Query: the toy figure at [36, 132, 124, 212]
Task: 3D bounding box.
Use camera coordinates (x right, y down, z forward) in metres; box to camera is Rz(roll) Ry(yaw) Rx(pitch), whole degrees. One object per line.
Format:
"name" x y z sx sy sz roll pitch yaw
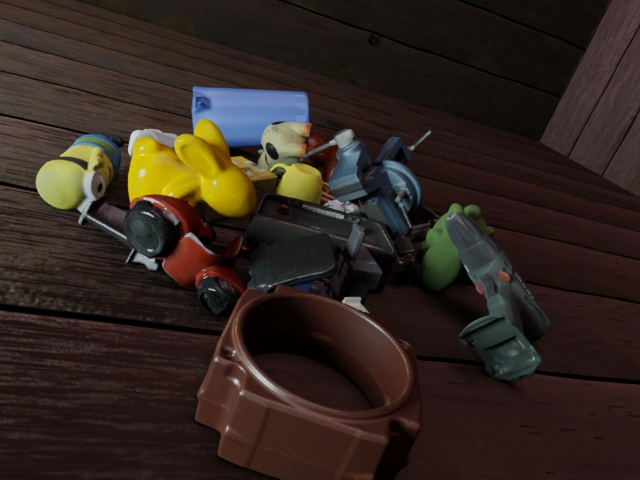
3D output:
"toy figure" -0.348 -0.103 0.794 0.089 0.082 0.180 -2 34 -3

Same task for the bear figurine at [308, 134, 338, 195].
"bear figurine" 0.001 -0.169 1.198 0.120 0.131 0.196 -3 14 -44

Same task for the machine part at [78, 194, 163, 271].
"machine part" -0.251 -0.009 0.708 0.139 0.039 0.084 32 30 8

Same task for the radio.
"radio" -0.002 -0.003 0.849 0.230 0.073 0.131 16 24 -9

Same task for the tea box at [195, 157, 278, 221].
"tea box" -0.164 -0.091 0.920 0.098 0.068 0.169 31 27 27

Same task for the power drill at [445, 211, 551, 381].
"power drill" 0.246 0.084 0.773 0.232 0.086 0.207 49 25 -12

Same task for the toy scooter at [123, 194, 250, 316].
"toy scooter" -0.152 0.006 0.685 0.184 0.075 0.135 45 27 -3

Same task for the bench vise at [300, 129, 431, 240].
"bench vise" 0.109 -0.124 0.968 0.223 0.129 0.240 49 46 -12

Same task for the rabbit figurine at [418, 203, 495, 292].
"rabbit figurine" 0.234 0.022 0.920 0.121 0.159 0.170 35 42 10

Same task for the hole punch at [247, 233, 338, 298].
"hole punch" -0.033 0.058 0.705 0.116 0.092 0.142 -10 30 0

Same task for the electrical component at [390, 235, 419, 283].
"electrical component" 0.135 0.028 0.899 0.045 0.078 0.102 -10 32 2

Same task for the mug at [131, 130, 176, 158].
"mug" -0.255 -0.145 0.937 0.110 0.080 0.107 -1 -1 37

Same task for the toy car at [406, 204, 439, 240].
"toy car" 0.176 -0.032 1.079 0.201 0.056 0.074 -11 44 -47

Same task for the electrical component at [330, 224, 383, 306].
"electrical component" 0.050 0.036 0.752 0.048 0.119 0.075 8 24 -24

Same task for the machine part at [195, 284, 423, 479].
"machine part" -0.005 0.136 0.535 0.201 0.087 0.201 19 25 -2

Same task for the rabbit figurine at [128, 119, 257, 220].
"rabbit figurine" -0.172 -0.086 0.762 0.173 0.162 0.122 14 31 7

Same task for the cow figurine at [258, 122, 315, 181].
"cow figurine" -0.075 -0.164 1.060 0.127 0.085 0.194 12 -16 5
